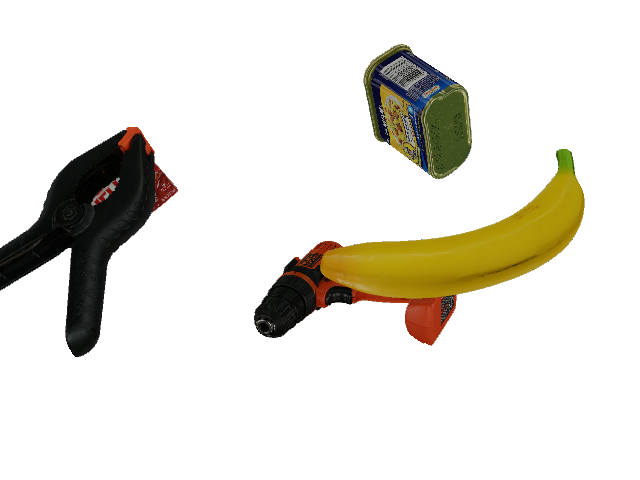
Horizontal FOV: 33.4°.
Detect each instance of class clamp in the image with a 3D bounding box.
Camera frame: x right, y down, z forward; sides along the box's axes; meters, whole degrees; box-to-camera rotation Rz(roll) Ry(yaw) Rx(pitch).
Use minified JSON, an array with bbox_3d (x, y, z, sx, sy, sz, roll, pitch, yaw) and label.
[{"bbox_3d":[-0.175,-0.006,0.731,0.120,0.171,0.039,12,-31,17],"label":"clamp"}]

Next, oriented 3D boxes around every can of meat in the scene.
[{"bbox_3d":[0.092,-0.117,0.985,0.057,0.102,0.084,-34,50,-17],"label":"can of meat"}]

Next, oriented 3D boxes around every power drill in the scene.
[{"bbox_3d":[0.041,0.061,1.140,0.188,0.057,0.184,9,29,22],"label":"power drill"}]

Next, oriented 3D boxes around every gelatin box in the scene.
[{"bbox_3d":[-0.204,-0.051,1.100,0.089,0.073,0.030,-42,28,-4],"label":"gelatin box"}]

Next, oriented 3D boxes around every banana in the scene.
[{"bbox_3d":[0.099,0.002,0.690,0.197,0.037,0.070,-22,45,-18],"label":"banana"}]
